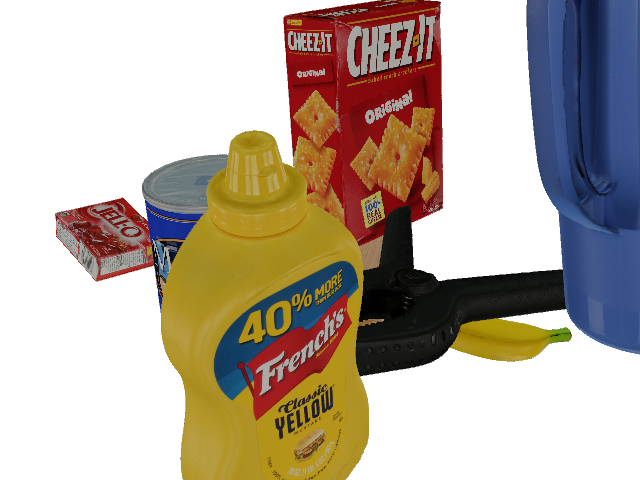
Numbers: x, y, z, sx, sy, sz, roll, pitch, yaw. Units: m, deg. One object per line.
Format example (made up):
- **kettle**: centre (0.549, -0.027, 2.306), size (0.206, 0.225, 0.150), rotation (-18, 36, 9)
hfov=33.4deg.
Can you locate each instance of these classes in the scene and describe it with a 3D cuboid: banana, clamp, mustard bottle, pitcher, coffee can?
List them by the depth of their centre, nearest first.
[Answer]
- **mustard bottle**: centre (-0.023, 0.039, 0.474), size (0.096, 0.192, 0.058), rotation (-26, 41, -29)
- **pitcher**: centre (0.175, -0.062, 0.557), size (0.149, 0.243, 0.145), rotation (-4, 22, 4)
- **clamp**: centre (0.054, 0.033, 0.686), size (0.209, 0.036, 0.165), rotation (-21, 33, -38)
- **coffee can**: centre (-0.081, 0.015, 0.844), size (0.103, 0.140, 0.103), rotation (-3, 26, 1)
- **banana**: centre (0.117, 0.071, 0.948), size (0.198, 0.037, 0.069), rotation (18, 14, 32)

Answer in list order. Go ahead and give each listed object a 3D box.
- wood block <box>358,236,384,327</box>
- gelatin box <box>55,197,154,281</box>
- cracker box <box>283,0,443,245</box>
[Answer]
- **wood block**: centre (0.038, 0.057, 1.352), size (0.091, 0.090, 0.206), rotation (4, 22, 7)
- **gelatin box**: centre (-0.198, -0.003, 1.006), size (0.073, 0.030, 0.089), rotation (-16, 39, -34)
- **cracker box**: centre (0.048, -0.114, 1.017), size (0.072, 0.214, 0.163), rotation (12, 23, 39)
